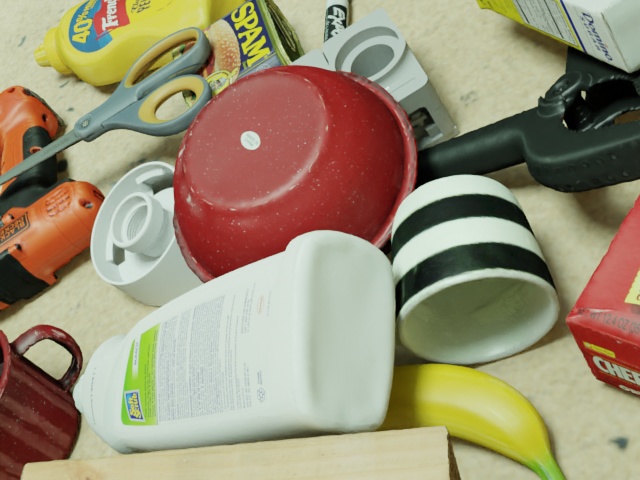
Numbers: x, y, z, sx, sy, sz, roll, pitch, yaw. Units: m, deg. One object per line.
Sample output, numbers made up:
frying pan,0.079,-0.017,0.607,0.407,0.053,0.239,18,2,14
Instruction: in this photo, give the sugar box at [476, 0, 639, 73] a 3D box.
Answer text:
sugar box,0.157,-0.156,0.605,0.093,0.048,0.176,-37,26,-2

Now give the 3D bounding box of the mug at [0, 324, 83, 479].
mug,-0.202,0.103,0.687,0.117,0.081,0.093,-46,46,-5

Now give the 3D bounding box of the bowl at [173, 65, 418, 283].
bowl,-0.027,-0.046,0.626,0.162,0.055,0.162,-11,60,20

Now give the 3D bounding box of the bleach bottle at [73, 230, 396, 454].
bleach bottle,-0.067,0.069,0.603,0.251,0.068,0.102,-16,65,48

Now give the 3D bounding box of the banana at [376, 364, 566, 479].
banana,0.037,0.100,0.570,0.198,0.037,0.069,-5,55,30

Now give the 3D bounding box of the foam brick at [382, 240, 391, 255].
foam brick,-0.004,0.001,0.661,0.078,0.051,0.053,-37,47,3

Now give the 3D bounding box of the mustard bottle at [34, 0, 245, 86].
mustard bottle,-0.158,-0.175,0.885,0.192,0.058,0.096,-11,51,26

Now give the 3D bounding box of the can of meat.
can of meat,-0.056,-0.124,0.784,0.084,0.057,0.102,-31,46,12

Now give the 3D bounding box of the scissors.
scissors,-0.153,-0.075,0.763,0.202,0.016,0.096,-40,48,3

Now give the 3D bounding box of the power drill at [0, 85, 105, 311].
power drill,-0.256,-0.023,0.836,0.184,0.057,0.188,-32,48,6

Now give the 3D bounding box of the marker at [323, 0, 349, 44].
marker,0.012,-0.155,0.790,0.020,0.020,0.121,-14,50,23

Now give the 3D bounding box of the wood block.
wood block,-0.034,0.156,0.501,0.206,0.091,0.090,-7,50,10

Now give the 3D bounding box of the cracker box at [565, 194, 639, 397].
cracker box,0.241,-0.008,0.497,0.164,0.072,0.213,21,69,40

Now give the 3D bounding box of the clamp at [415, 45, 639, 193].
clamp,0.146,-0.078,0.592,0.164,0.036,0.210,-46,21,-9
